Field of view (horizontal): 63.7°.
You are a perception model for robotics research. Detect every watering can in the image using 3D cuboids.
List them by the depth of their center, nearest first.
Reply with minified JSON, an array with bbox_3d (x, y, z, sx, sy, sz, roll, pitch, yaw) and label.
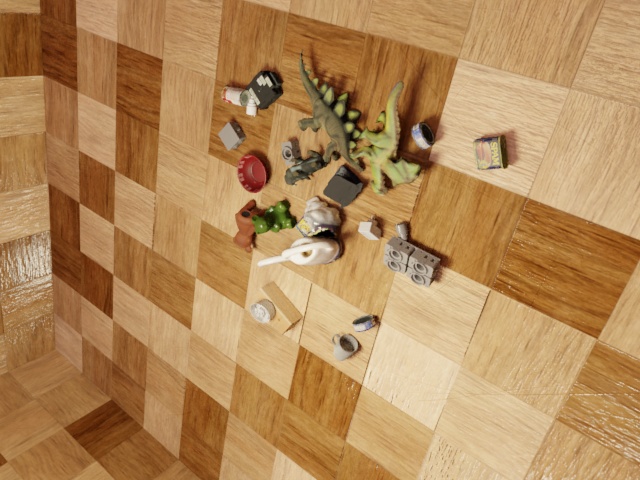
[{"bbox_3d":[-0.064,0.052,1.987,0.344,0.105,0.224,-18,-13,41],"label":"watering can"}]

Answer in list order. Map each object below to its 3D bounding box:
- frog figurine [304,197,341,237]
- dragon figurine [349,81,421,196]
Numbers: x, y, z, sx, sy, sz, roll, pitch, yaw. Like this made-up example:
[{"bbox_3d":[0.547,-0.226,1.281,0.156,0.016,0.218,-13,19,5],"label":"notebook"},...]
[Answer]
[{"bbox_3d":[0.006,-0.098,1.953,0.137,0.162,0.120,-6,-21,-5],"label":"frog figurine"},{"bbox_3d":[0.243,-0.294,1.688,0.124,0.245,0.401,-33,-16,-36],"label":"dragon figurine"}]
